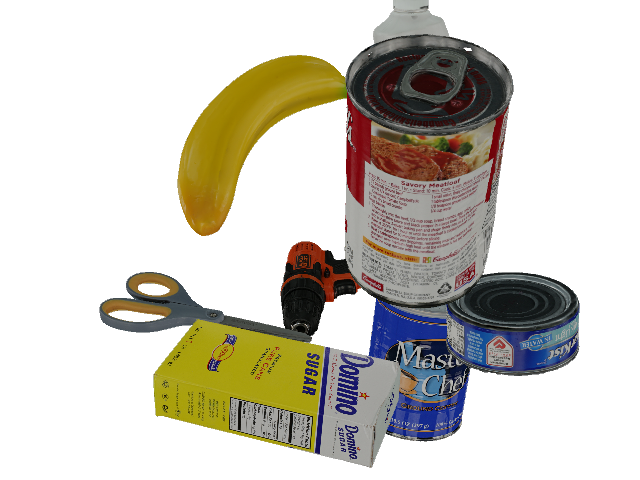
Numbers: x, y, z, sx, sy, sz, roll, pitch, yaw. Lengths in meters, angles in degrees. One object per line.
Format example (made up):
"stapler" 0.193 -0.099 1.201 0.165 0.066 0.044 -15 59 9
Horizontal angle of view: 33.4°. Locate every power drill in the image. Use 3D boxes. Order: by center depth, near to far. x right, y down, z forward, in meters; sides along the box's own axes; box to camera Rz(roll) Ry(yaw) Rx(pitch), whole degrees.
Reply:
"power drill" 0.047 0.053 1.238 0.187 0.057 0.184 -1 28 2

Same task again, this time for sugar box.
"sugar box" -0.032 0.115 0.832 0.176 0.048 0.093 8 27 14

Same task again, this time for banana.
"banana" -0.038 -0.071 0.658 0.070 0.037 0.197 24 43 22

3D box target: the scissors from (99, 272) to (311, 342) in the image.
"scissors" -0.110 0.064 1.032 0.201 0.016 0.096 3 33 -3

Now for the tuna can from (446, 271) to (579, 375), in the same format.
"tuna can" 0.124 0.052 0.690 0.086 0.034 0.086 -3 22 1

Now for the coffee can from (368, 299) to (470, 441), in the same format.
"coffee can" 0.098 0.109 1.045 0.103 0.140 0.103 5 22 -2

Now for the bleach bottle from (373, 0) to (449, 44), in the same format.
"bleach bottle" 0.073 -0.098 0.953 0.102 0.251 0.068 -14 24 -29

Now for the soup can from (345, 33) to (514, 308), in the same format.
"soup can" 0.044 -0.028 0.466 0.068 0.102 0.068 0 43 0
